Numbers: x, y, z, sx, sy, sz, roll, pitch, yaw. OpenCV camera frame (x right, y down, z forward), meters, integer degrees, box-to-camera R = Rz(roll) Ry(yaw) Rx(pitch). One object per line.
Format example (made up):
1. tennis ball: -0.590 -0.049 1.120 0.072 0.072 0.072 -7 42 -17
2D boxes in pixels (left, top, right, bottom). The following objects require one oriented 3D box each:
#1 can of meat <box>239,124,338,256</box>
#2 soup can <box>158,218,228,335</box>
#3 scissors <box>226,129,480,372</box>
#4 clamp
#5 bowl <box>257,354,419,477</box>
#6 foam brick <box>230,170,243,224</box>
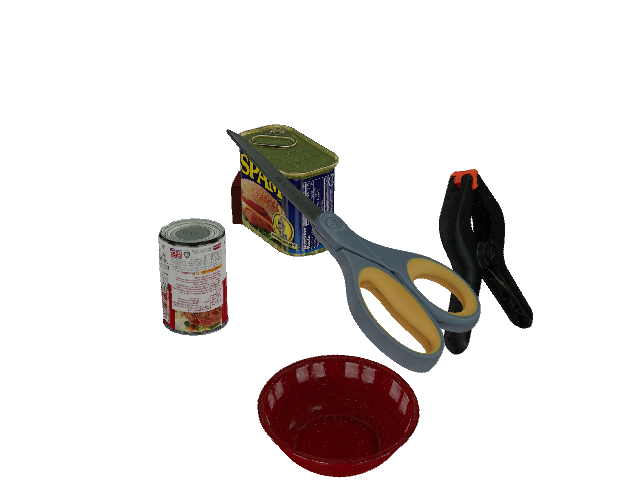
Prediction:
1. can of meat: -0.030 -0.043 0.931 0.057 0.084 0.102 -19 34 -29
2. soup can: -0.130 0.036 1.090 0.068 0.102 0.068 0 23 0
3. scissors: 0.025 -0.003 0.654 0.096 0.202 0.016 -7 -40 -36
4. clamp: 0.143 0.022 1.008 0.039 0.171 0.120 -11 10 43
5. bowl: 0.018 0.186 1.074 0.162 0.055 0.162 0 33 0
6. foam brick: -0.070 -0.052 1.335 0.078 0.053 0.051 3 28 7
